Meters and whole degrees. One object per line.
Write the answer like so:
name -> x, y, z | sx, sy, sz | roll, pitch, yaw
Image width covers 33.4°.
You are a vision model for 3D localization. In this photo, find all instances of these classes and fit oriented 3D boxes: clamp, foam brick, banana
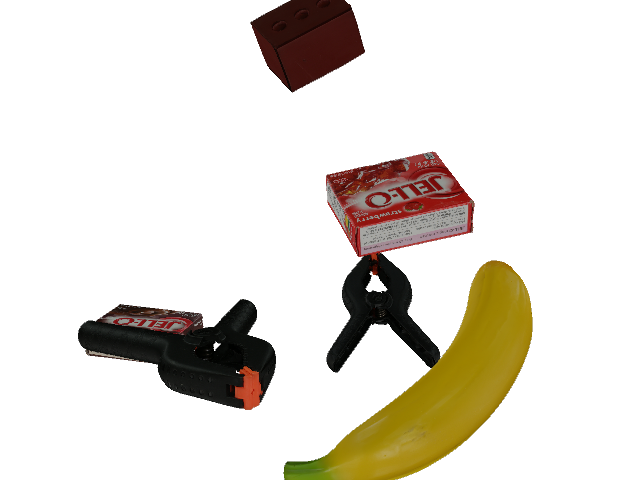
clamp -> 0.075, 0.080, 1.186 | 0.120, 0.171, 0.039 | 8, -42, 2
clamp -> -0.089, 0.090, 0.885 | 0.164, 0.036, 0.210 | -10, 16, -32
foam brick -> -0.010, -0.176, 0.925 | 0.078, 0.051, 0.053 | -30, 45, -9
banana -> 0.066, 0.065, 0.543 | 0.070, 0.037, 0.197 | 19, 40, 34

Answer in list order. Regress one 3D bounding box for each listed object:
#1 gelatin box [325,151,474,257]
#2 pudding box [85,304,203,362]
gelatin box -> 0.056, -0.028, 0.767 | 0.089, 0.030, 0.073 | -13, 37, -11
pudding box -> -0.206, 0.110, 1.250 | 0.114, 0.039, 0.090 | 3, 15, 17
